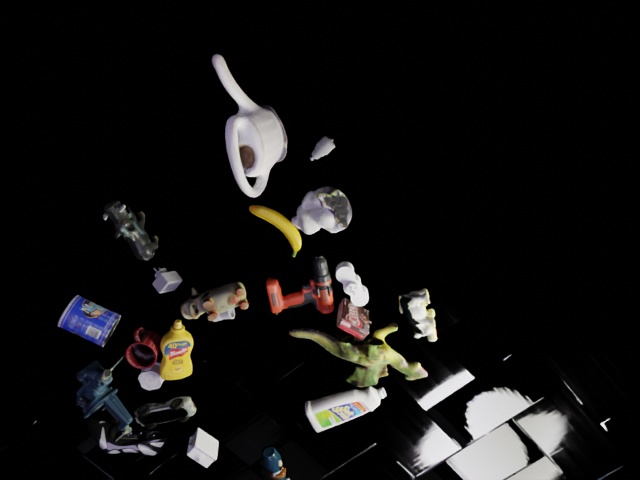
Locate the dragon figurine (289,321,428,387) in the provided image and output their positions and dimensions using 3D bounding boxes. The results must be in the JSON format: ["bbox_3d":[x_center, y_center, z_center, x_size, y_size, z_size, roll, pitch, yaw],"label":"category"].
[{"bbox_3d":[0.118,0.364,1.559,0.410,0.125,0.238,2,119,10],"label":"dragon figurine"}]

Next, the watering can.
[{"bbox_3d":[-0.170,-0.282,1.262,0.104,0.228,0.342,-1,111,21],"label":"watering can"}]

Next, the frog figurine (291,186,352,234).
[{"bbox_3d":[0.004,-0.071,1.412,0.136,0.125,0.157,36,144,-20],"label":"frog figurine"}]
